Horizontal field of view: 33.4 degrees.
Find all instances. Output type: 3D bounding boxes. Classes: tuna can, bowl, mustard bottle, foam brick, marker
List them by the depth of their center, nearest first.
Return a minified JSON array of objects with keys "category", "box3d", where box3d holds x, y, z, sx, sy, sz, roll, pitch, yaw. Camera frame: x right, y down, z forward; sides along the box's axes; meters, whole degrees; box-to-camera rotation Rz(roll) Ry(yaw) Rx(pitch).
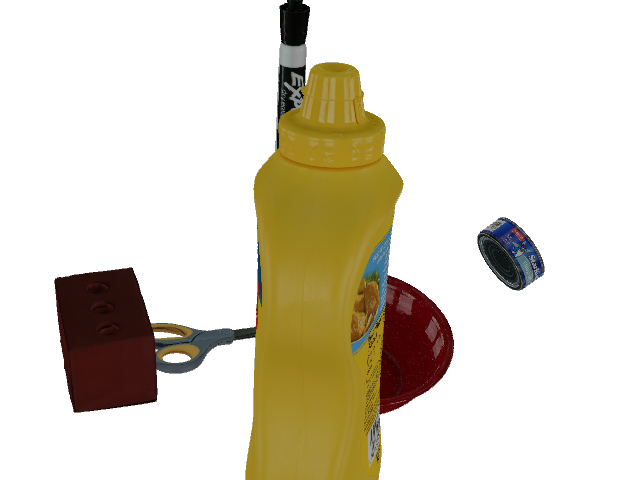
[{"category":"mustard bottle","box3d":[0.001,0.023,0.436,0.058,0.192,0.096,8,25,10]},{"category":"foam brick","box3d":[-0.136,0.062,0.671,0.053,0.051,0.078,-7,34,-18]},{"category":"marker","box3d":[-0.018,-0.097,0.682,0.020,0.121,0.020,2,32,-2]},{"category":"bowl","box3d":[0.029,0.096,0.906,0.162,0.055,0.162,4,40,-3]},{"category":"tuna can","box3d":[0.225,0.017,1.271,0.033,0.086,0.086,-34,8,-13]}]

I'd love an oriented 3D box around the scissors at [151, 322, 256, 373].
[{"category":"scissors","box3d":[-0.110,0.117,1.181,0.201,0.016,0.096,3,27,-18]}]
